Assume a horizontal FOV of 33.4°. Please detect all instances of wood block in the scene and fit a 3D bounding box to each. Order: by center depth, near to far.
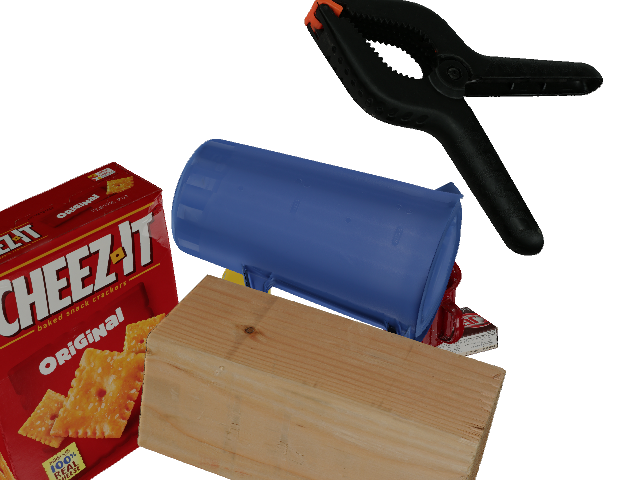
[{"bbox_3d":[0.000,0.105,0.671,0.206,0.090,0.090,17,30,14],"label":"wood block"}]

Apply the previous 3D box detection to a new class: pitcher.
[{"bbox_3d":[-0.006,0.001,0.928,0.243,0.145,0.149,17,20,15],"label":"pitcher"}]

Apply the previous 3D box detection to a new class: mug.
[{"bbox_3d":[0.118,0.074,1.198,0.093,0.081,0.117,-26,41,-31],"label":"mug"}]

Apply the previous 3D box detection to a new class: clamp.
[{"bbox_3d":[0.082,-0.091,0.699,0.210,0.164,0.036,24,-32,-9],"label":"clamp"}]

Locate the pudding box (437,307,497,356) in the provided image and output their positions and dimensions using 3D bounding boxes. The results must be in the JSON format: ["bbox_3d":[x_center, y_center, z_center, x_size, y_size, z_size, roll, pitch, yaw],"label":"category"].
[{"bbox_3d":[0.187,0.137,1.544,0.113,0.039,0.090,-14,20,-18],"label":"pudding box"}]

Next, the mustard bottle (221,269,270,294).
[{"bbox_3d":[-0.089,0.078,1.174,0.058,0.096,0.191,2,28,3],"label":"mustard bottle"}]

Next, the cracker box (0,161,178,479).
[{"bbox_3d":[-0.183,0.074,0.786,0.072,0.214,0.163,26,43,38],"label":"cracker box"}]
